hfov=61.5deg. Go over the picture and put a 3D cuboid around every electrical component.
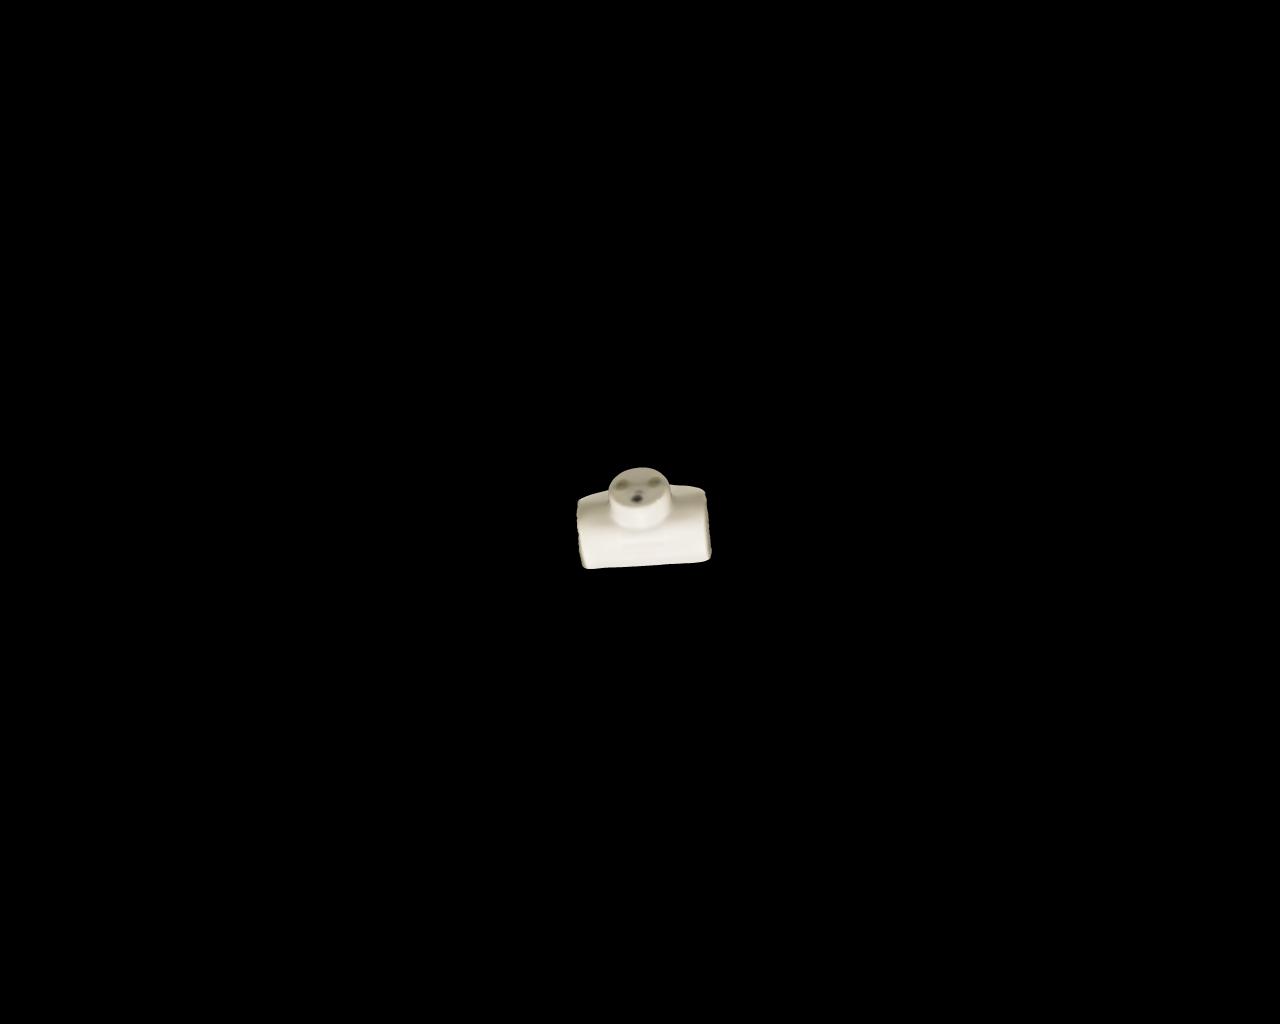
[{"bbox_3d":[0.001,-0.003,0.650,0.077,0.079,0.043,-4,44,4],"label":"electrical component"}]
